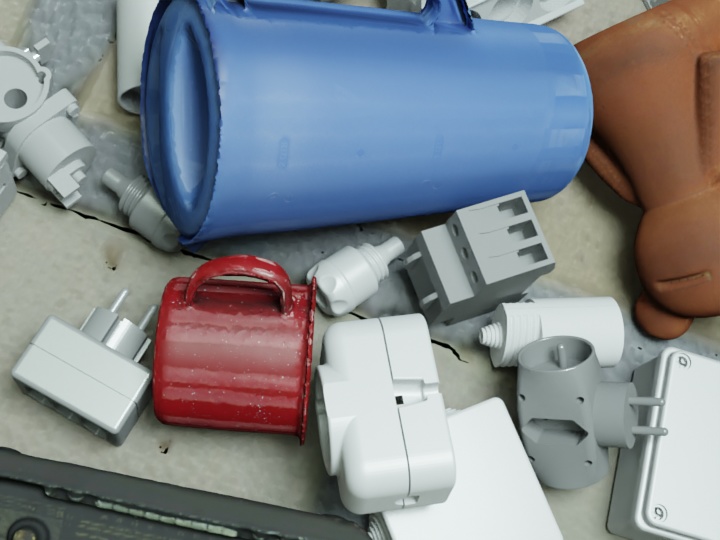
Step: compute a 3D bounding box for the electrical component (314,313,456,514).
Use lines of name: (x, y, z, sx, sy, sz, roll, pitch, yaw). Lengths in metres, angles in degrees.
electrical component: (0.010, 0.075, 0.559, 0.059, 0.053, 0.095, -6, 62, -9)

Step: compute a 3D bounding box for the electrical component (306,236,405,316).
electrical component: (0.000, 0.000, 0.644, 0.061, 0.035, 0.035, -34, 80, -21)

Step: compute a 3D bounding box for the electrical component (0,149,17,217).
electrical component: (-0.282, -0.055, 0.598, 0.150, 0.061, 0.089, 29, 70, 0)

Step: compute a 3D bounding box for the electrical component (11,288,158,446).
electrical component: (-0.142, 0.046, 0.597, 0.066, 0.047, 0.076, 30, 70, 1)

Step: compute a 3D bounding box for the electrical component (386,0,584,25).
electrical component: (0.082, -0.185, 0.702, 0.121, 0.078, 0.063, -27, 57, -17)

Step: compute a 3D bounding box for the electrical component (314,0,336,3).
electrical component: (-0.034, -0.214, 0.677, 0.064, 0.099, 0.099, -39, 82, -13)

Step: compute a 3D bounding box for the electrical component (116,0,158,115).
electrical component: (-0.110, -0.139, 0.665, 0.079, 0.044, 0.077, -1, 72, -10)

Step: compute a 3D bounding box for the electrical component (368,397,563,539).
electrical component: (0.051, 0.130, 0.602, 0.100, 0.048, 0.099, -19, 76, -15)

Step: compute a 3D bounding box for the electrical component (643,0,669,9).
electrical component: (0.281, -0.144, 0.727, 0.105, 0.060, 0.186, -18, 76, -15)

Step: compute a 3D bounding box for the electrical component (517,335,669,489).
electrical component: (0.132, 0.081, 0.605, 0.079, 0.077, 0.043, -1, 24, 27)

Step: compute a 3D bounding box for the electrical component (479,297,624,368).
electrical component: (0.112, 0.038, 0.646, 0.081, 0.043, 0.043, -1, 72, -10)

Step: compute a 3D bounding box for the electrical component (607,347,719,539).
electrical component: (0.212, 0.114, 0.631, 0.109, 0.056, 0.108, 17, 70, -4)

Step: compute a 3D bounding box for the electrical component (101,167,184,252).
electrical component: (-0.125, -0.039, 0.634, 0.061, 0.035, 0.035, 36, 70, 4)
